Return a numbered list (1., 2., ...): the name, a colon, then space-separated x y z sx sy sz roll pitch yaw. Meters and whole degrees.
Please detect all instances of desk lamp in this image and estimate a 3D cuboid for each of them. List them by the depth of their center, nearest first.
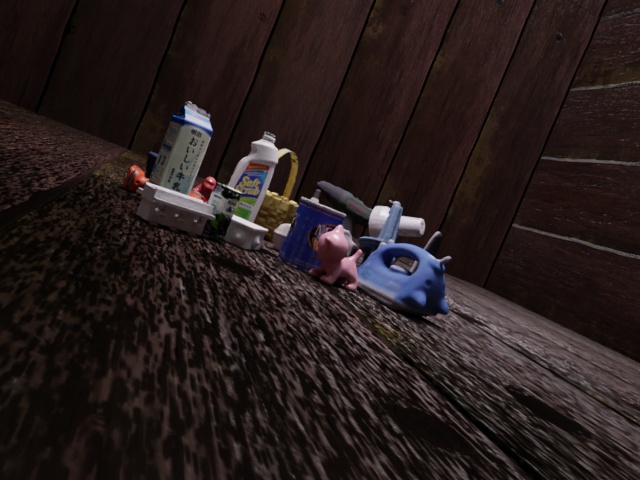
1. desk lamp: 0.238 0.011 1.849 0.202 0.213 0.118 24 4 29

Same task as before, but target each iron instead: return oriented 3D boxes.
1. iron: 0.167 0.066 1.221 0.119 0.141 0.257 19 5 -40

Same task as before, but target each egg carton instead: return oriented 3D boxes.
1. egg carton: -0.037 0.012 1.359 0.150 0.069 0.107 23 4 9

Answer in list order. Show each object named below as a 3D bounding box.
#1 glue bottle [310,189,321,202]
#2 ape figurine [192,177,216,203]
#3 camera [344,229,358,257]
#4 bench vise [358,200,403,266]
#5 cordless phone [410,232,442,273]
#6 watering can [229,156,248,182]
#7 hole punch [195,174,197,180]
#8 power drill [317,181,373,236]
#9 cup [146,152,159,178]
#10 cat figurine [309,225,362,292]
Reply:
1. glue bottle: -0.034 -0.062 1.624 0.077 0.173 0.037 25 5 36
2. ape figurine: -0.320 -0.133 1.599 0.078 0.092 0.076 21 4 -12
3. camera: 0.014 0.005 1.501 0.142 0.101 0.137 24 4 31
4. bench vise: 0.175 0.011 1.449 0.122 0.220 0.207 21 4 -22
5. cordless phone: 0.239 0.062 1.361 0.094 0.185 0.148 23 4 6
6. watering can: -0.223 -0.155 1.686 0.101 0.194 0.172 20 5 -32
7. hole punch: -0.385 -0.152 1.492 0.101 0.091 0.109 22 4 4
8. power drill: 0.064 -0.059 1.869 0.229 0.208 0.075 22 4 -3
9. cup: -0.444 -0.187 1.625 0.118 0.095 0.091 18 5 -46
10. cat figurine: 0.036 0.031 1.146 0.128 0.118 0.067 19 5 -41
